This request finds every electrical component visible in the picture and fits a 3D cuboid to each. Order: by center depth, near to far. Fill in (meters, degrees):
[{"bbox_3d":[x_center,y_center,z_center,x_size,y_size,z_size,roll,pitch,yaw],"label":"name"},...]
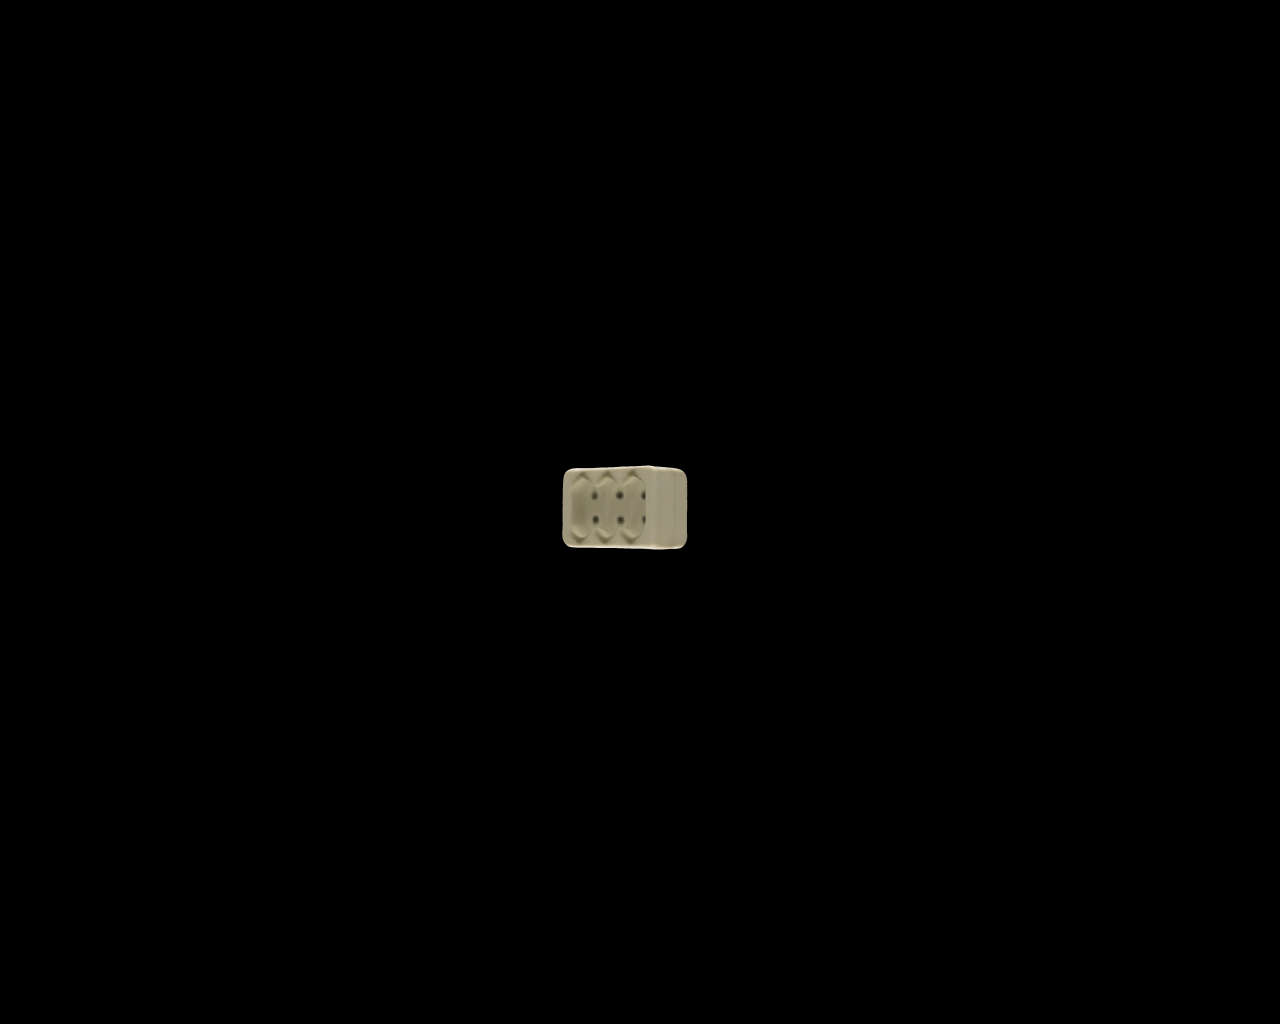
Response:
[{"bbox_3d":[0.001,-0.003,0.650,0.066,0.047,0.077,0,0,32],"label":"electrical component"}]
